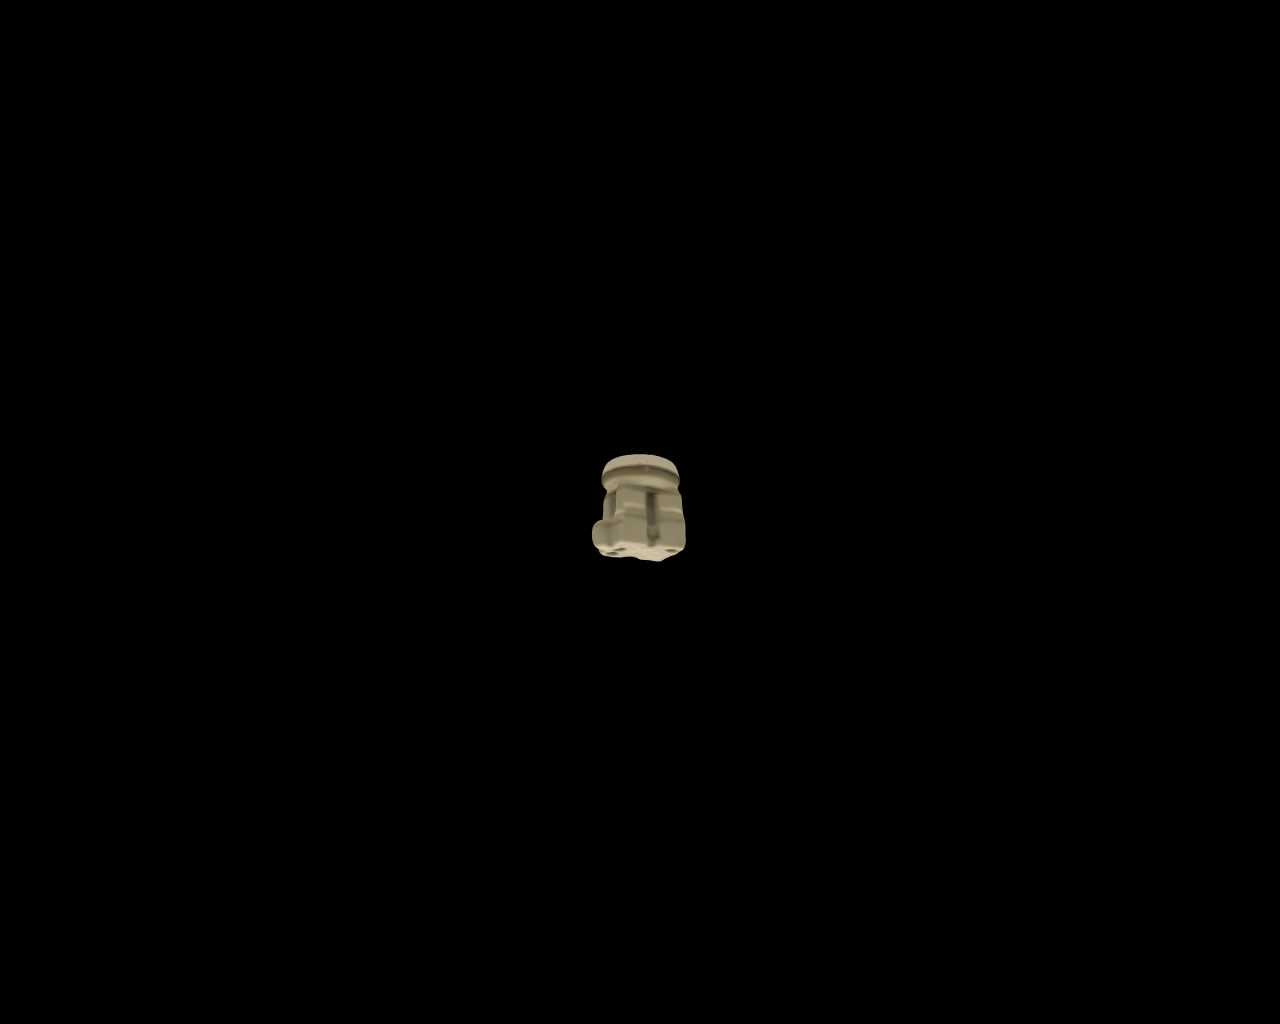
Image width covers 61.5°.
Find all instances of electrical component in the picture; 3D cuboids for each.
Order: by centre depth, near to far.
[{"bbox_3d":[0.001,-0.003,0.650,0.066,0.055,0.048,8,-19,-24],"label":"electrical component"}]
